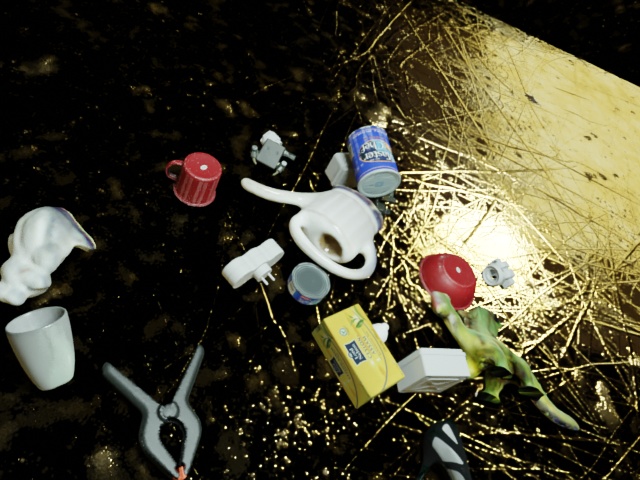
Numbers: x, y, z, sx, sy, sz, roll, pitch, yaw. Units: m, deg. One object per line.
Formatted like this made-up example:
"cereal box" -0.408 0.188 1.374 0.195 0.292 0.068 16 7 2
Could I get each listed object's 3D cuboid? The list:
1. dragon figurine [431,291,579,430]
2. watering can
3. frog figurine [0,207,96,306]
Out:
"dragon figurine" 0.399 0.244 1.152 0.408 0.120 0.249 32 37 -15
"watering can" 0.004 -0.059 1.165 0.349 0.102 0.228 43 45 8
"frog figurine" -0.467 0.023 0.838 0.138 0.120 0.162 21 47 34
